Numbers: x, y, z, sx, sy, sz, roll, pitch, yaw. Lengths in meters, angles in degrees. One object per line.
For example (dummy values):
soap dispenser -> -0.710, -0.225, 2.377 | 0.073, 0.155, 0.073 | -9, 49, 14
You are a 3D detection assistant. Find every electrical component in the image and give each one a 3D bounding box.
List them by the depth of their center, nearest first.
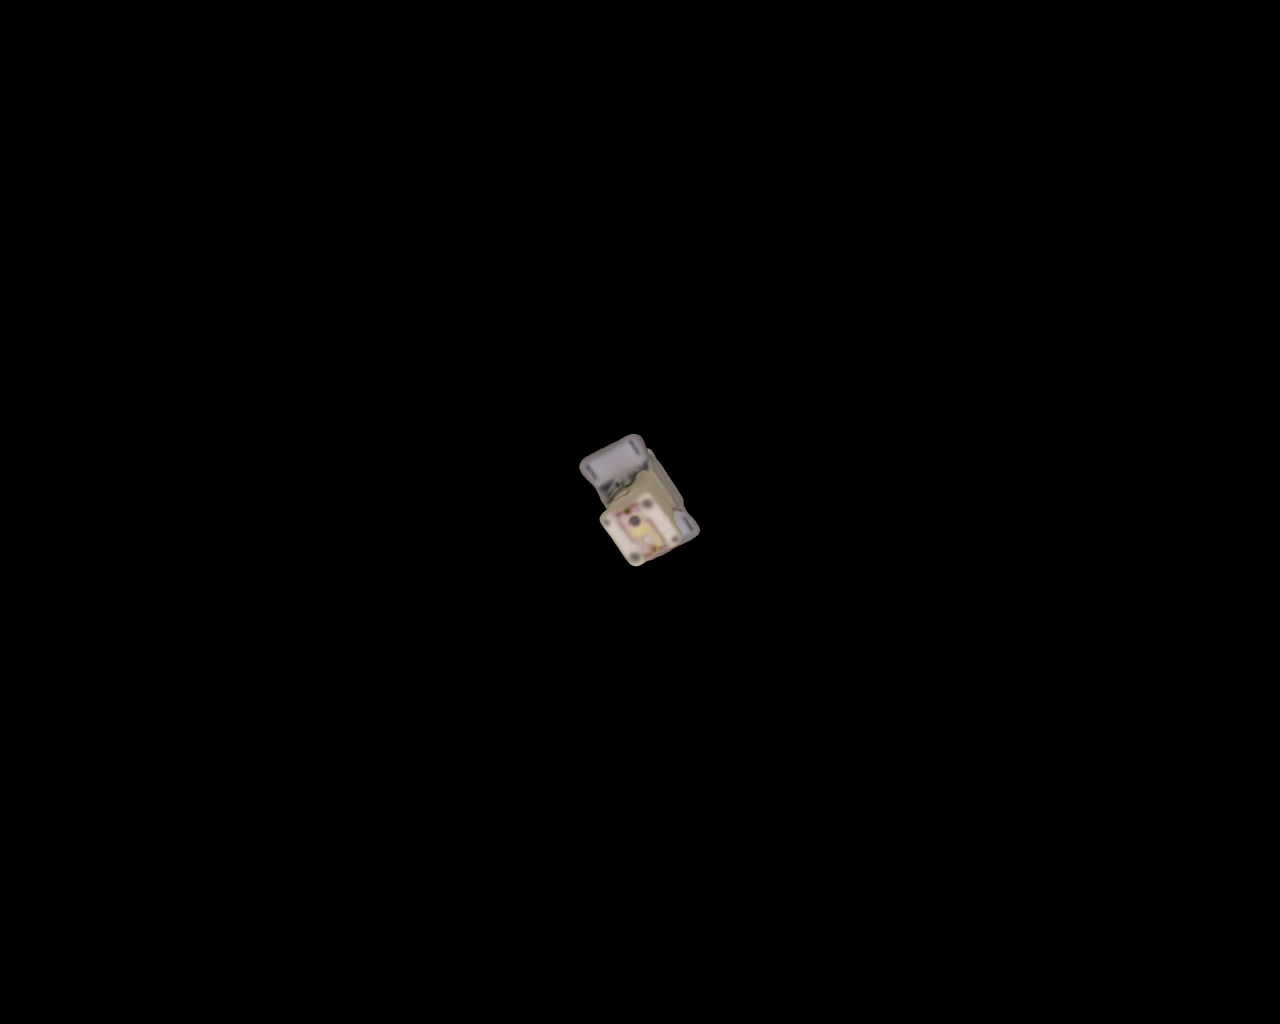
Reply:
electrical component -> 0.001, -0.003, 0.650 | 0.042, 0.081, 0.064 | -29, 24, 14
